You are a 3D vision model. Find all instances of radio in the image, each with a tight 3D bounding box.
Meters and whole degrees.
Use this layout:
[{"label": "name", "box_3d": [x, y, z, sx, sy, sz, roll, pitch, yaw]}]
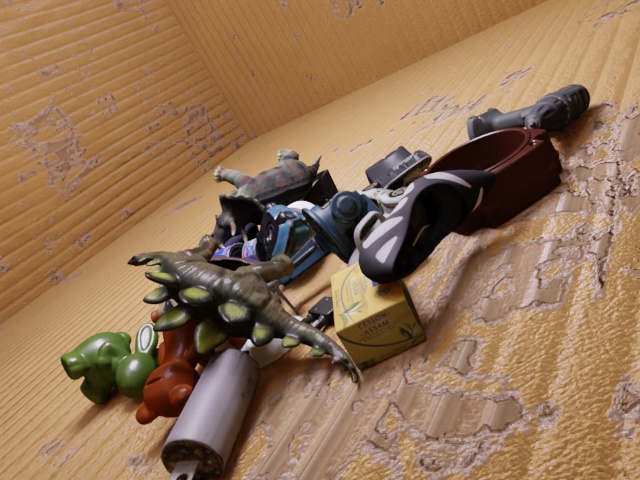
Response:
[{"label": "radio", "box_3d": [-0.051, -0.085, 1.355, 0.131, 0.073, 0.230, -18, 21, 31]}]

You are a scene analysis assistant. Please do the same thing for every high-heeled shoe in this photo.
[{"label": "high-heeled shoe", "box_3d": [0.154, -0.026, 0.702, 0.249, 0.086, 0.145, -31, 17, -6]}]

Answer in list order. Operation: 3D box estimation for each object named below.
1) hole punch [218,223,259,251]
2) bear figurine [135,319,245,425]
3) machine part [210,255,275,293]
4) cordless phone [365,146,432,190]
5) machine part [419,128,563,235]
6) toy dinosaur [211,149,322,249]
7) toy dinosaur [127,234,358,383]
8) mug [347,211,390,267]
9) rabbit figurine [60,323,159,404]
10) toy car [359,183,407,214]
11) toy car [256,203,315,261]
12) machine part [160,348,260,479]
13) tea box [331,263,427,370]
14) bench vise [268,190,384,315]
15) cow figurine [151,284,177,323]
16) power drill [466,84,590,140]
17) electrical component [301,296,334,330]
[{"label": "hole punch", "box_3d": [-0.175, 0.028, 1.239, 0.142, 0.092, 0.116, -24, 22, 8]}, {"label": "bear figurine", "box_3d": [-0.195, 0.196, 0.823, 0.120, 0.131, 0.196, -35, 36, 21]}, {"label": "machine part", "box_3d": [-0.164, 0.090, 0.974, 0.179, 0.056, 0.179, 7, 27, -4]}, {"label": "cordless phone", "box_3d": [0.193, -0.118, 1.089, 0.146, 0.088, 0.184, -35, 30, -16]}, {"label": "machine part", "box_3d": [0.270, -0.104, 0.889, 0.201, 0.087, 0.201, -32, 18, -7]}, {"label": "toy dinosaur", "box_3d": [-0.098, -0.121, 1.244, 0.405, 0.131, 0.192, -30, 43, -28]}, {"label": "toy dinosaur", "box_3d": [-0.128, 0.091, 0.792, 0.472, 0.105, 0.198, 14, 24, 27]}, {"label": "mug", "box_3d": [0.091, 0.016, 0.835, 0.107, 0.109, 0.081, -49, 36, -15]}, {"label": "rabbit figurine", "box_3d": [-0.353, 0.235, 0.983, 0.170, 0.121, 0.159, 10, 34, 37]}, {"label": "toy car", "box_3d": [0.128, -0.061, 1.011, 0.056, 0.073, 0.202, -31, 19, -12]}, {"label": "toy car", "box_3d": [-0.059, -0.009, 1.060, 0.103, 0.109, 0.162, 10, 15, -24]}, {"label": "machine part", "box_3d": [-0.133, 0.218, 0.686, 0.079, 0.079, 0.243, -24, 18, 20]}, {"label": "tea box", "box_3d": [0.073, 0.087, 0.724, 0.098, 0.068, 0.170, -28, 17, 7]}, {"label": "bench vise", "box_3d": [0.005, 0.005, 0.925, 0.240, 0.129, 0.223, -41, -3, -6]}, {"label": "cow figurine", "box_3d": [-0.257, 0.126, 1.037, 0.127, 0.085, 0.195, -24, 52, 10]}, {"label": "power drill", "box_3d": [0.380, -0.228, 1.006, 0.232, 0.086, 0.207, -28, 6, -33]}, {"label": "electrical component", "box_3d": [0.012, 0.108, 0.835, 0.094, 0.021, 0.063, -41, 20, -26]}]
